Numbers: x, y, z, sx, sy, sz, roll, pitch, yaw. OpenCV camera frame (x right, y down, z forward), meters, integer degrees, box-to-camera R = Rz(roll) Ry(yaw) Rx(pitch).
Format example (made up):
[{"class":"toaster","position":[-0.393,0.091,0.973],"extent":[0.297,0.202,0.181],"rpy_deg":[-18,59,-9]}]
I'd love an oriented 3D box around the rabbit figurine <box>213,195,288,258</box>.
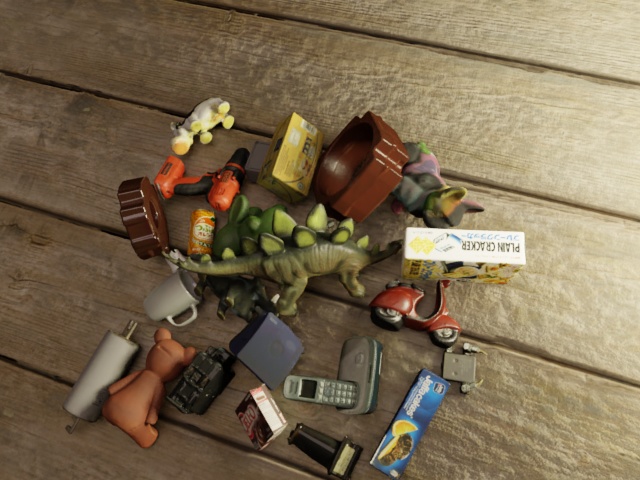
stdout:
[{"class":"rabbit figurine","position":[-0.153,-0.016,1.136],"extent":[0.170,0.121,0.159],"rpy_deg":[-12,65,16]}]

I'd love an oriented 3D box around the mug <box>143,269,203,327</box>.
[{"class":"mug","position":[-0.307,0.133,1.122],"extent":[0.107,0.080,0.109],"rpy_deg":[-32,74,6]}]

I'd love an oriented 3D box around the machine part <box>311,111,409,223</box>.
[{"class":"machine part","position":[0.079,-0.146,1.101],"extent":[0.201,0.087,0.201],"rpy_deg":[-46,31,22]}]

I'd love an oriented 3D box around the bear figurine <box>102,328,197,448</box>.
[{"class":"bear figurine","position":[-0.333,0.286,1.062],"extent":[0.120,0.131,0.196],"rpy_deg":[27,57,14]}]

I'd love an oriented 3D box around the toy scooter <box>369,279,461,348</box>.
[{"class":"toy scooter","position":[0.195,0.126,1.064],"extent":[0.184,0.075,0.135],"rpy_deg":[17,68,13]}]

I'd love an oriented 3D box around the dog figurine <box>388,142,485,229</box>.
[{"class":"dog figurine","position":[0.226,-0.108,1.076],"extent":[0.219,0.108,0.191],"rpy_deg":[12,71,48]}]

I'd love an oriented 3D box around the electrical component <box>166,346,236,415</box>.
[{"class":"electrical component","position":[-0.221,0.269,1.039],"extent":[0.058,0.114,0.134],"rpy_deg":[34,79,14]}]

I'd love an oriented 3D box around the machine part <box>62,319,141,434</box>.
[{"class":"machine part","position":[-0.439,0.272,1.083],"extent":[0.079,0.079,0.243],"rpy_deg":[24,74,14]}]

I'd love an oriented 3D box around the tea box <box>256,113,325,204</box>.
[{"class":"tea box","position":[-0.061,-0.177,1.169],"extent":[0.098,0.068,0.169],"rpy_deg":[32,61,-27]}]

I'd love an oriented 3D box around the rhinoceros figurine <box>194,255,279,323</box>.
[{"class":"rhinoceros figurine","position":[-0.168,0.108,1.102],"extent":[0.190,0.073,0.112],"rpy_deg":[35,42,12]}]

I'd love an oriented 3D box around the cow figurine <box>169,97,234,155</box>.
[{"class":"cow figurine","position":[-0.293,-0.272,1.262],"extent":[0.167,0.068,0.098],"rpy_deg":[-38,50,-13]}]

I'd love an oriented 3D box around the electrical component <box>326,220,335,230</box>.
[{"class":"electrical component","position":[-0.002,-0.004,1.161],"extent":[0.094,0.021,0.063],"rpy_deg":[-30,70,-6]}]

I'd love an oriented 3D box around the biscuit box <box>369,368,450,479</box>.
[{"class":"biscuit box","position":[0.166,0.338,0.996],"extent":[0.059,0.062,0.202],"rpy_deg":[29,76,14]}]

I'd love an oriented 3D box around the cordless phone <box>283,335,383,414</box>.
[{"class":"cordless phone","position":[0.026,0.254,1.035],"extent":[0.184,0.088,0.146],"rpy_deg":[4,71,13]}]

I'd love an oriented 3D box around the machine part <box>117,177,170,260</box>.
[{"class":"machine part","position":[-0.370,-0.049,1.140],"extent":[0.056,0.179,0.179],"rpy_deg":[-16,69,-3]}]

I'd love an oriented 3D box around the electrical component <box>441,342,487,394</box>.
[{"class":"electrical component","position":[0.273,0.241,1.028],"extent":[0.078,0.045,0.102],"rpy_deg":[12,72,9]}]

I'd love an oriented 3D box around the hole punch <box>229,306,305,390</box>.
[{"class":"hole punch","position":[-0.100,0.211,1.034],"extent":[0.116,0.092,0.142],"rpy_deg":[-44,104,-6]}]

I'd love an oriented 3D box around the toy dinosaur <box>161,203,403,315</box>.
[{"class":"toy dinosaur","position":[-0.051,0.036,1.029],"extent":[0.471,0.198,0.105],"rpy_deg":[-11,35,-15]}]

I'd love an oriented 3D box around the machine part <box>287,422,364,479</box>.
[{"class":"machine part","position":[0.007,0.391,1.011],"extent":[0.139,0.039,0.084],"rpy_deg":[22,83,12]}]
